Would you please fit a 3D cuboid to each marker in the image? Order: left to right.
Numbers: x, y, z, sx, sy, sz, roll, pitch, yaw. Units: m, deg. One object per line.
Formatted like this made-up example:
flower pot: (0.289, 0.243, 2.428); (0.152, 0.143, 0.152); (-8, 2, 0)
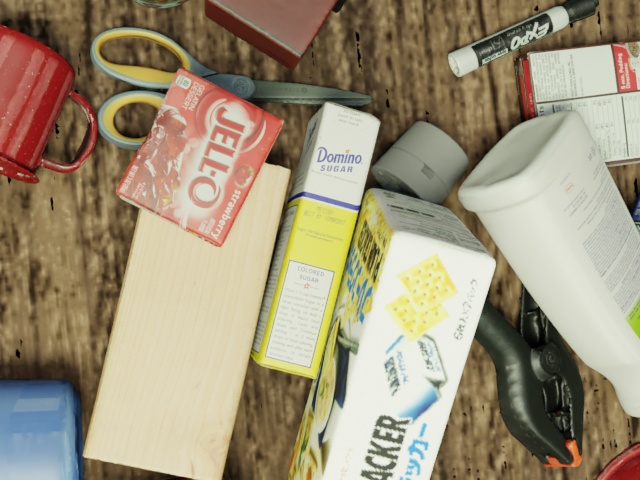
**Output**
marker: (0.152, -0.153, 0.787); (0.121, 0.020, 0.020); (-25, 92, -7)

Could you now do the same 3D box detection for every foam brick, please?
foam brick: (-0.035, -0.164, 0.747); (0.078, 0.053, 0.051); (31, 85, -7)

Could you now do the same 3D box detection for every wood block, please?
wood block: (-0.088, 0.045, 0.716); (0.090, 0.090, 0.206); (13, 87, -7)

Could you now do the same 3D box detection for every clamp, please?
clamp: (0.154, 0.076, 0.763); (0.120, 0.039, 0.171); (-33, 107, -33)

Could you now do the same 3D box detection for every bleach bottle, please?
bleach bottle: (0.195, 0.039, 0.742); (0.102, 0.068, 0.250); (-46, 112, -35)

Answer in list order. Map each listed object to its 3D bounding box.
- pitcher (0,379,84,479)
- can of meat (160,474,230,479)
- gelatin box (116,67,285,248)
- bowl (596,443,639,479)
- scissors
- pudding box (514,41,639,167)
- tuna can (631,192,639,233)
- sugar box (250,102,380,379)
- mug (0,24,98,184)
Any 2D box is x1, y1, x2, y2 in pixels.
pitcher: (-0.273, 0.158, 0.669); (0.242, 0.145, 0.149); (-2, 110, -10)
can of meat: (-0.100, 0.192, 0.712); (0.102, 0.084, 0.057); (-9, 90, -8)
gelatin box: (-0.073, -0.050, 0.659); (0.073, 0.030, 0.089); (27, 85, -5)
bowl: (0.271, 0.226, 0.774); (0.162, 0.055, 0.162); (0, 89, -8)
scissors: (-0.069, -0.091, 0.755); (0.201, 0.016, 0.096); (18, 76, -7)
pudding box: (0.204, -0.098, 0.784); (0.113, 0.039, 0.090); (-7, 91, -5)
tuna can: (0.267, -0.012, 0.765); (0.086, 0.086, 0.034); (23, 87, -6)
sugar box: (-0.004, 0.001, 0.726); (0.048, 0.093, 0.176); (17, 87, -7)
mug: (-0.203, -0.088, 0.708); (0.117, 0.093, 0.081); (25, 80, -18)
